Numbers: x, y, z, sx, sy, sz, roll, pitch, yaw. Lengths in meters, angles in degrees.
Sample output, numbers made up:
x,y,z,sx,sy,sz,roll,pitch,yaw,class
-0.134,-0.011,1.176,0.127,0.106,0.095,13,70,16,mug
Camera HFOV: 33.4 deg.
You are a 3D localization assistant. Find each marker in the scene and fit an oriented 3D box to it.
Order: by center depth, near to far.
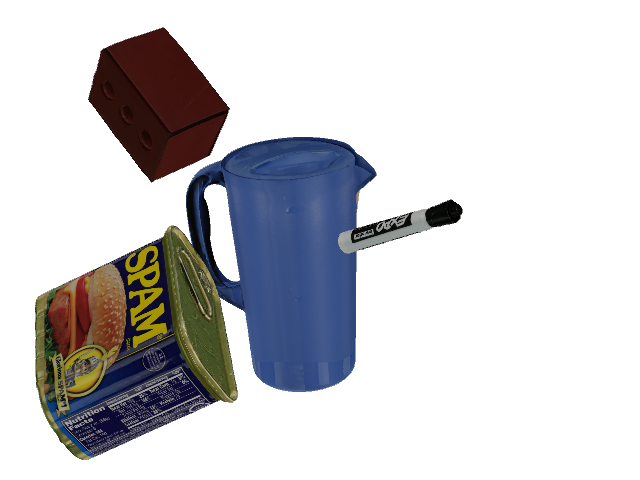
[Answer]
x,y,z,sx,sy,sz,roll,pitch,yaw,class
0.065,-0.011,0.875,0.121,0.020,0.020,-17,-11,40,marker

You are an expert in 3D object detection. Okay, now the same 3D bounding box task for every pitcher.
x,y,z,sx,sy,sz,roll,pitch,yaw,class
-0.034,0.025,1.074,0.144,0.243,0.149,-21,28,-36,pitcher

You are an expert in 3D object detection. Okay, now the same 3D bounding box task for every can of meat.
x,y,z,sx,sy,sz,roll,pitch,yaw,class
-0.096,0.052,0.546,0.084,0.057,0.102,-25,41,7,can of meat

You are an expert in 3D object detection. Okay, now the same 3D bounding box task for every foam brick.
x,y,z,sx,sy,sz,roll,pitch,yaw,class
-0.107,-0.090,0.698,0.051,0.078,0.053,-28,-18,-35,foam brick
